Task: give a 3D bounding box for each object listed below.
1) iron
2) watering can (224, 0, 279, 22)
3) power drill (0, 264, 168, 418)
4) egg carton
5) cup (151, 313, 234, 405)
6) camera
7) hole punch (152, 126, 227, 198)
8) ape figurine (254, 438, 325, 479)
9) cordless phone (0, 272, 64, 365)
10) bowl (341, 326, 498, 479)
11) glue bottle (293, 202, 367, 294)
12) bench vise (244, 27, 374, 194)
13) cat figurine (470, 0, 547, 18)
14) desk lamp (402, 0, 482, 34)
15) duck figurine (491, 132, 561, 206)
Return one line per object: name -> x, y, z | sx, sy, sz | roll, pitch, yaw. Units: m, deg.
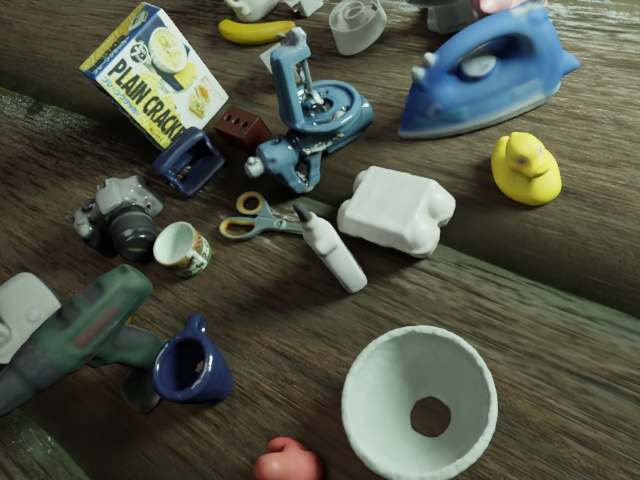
iron -> 0.211, -0.238, 0.788 | 0.258, 0.142, 0.118 | -24, 54, 11
watering can -> -0.164, -0.539, 1.115 | 0.100, 0.195, 0.172 | -20, 55, 14
power drill -> -0.281, 0.152, 0.746 | 0.075, 0.209, 0.230 | 26, 75, 35
egg carton -> 0.100, -0.038, 0.766 | 0.149, 0.070, 0.107 | 18, 70, 33
cup -> -0.155, 0.164, 0.750 | 0.091, 0.095, 0.118 | -8, 58, 21
camera -> -0.332, -0.026, 0.945 | 0.143, 0.101, 0.136 | -33, 53, 4
hole punch -> -0.235, -0.143, 0.976 | 0.109, 0.091, 0.100 | -46, 53, -6
ape figurine -> -0.042, 0.259, 0.641 | 0.076, 0.092, 0.078 | -3, 60, 24
cordless phone -> -0.518, 0.104, 0.902 | 0.147, 0.186, 0.094 | -44, 53, -4
bowl -> 0.111, 0.183, 0.624 | 0.167, 0.075, 0.167 | -12, 57, 19
glue bottle -> 0.007, 0.003, 0.721 | 0.037, 0.174, 0.078 | -36, 52, 2
bench vise -> -0.027, -0.175, 0.814 | 0.121, 0.220, 0.207 | 24, 74, 35
cat figurine -> 0.273, -0.370, 0.853 | 0.128, 0.118, 0.067 | -44, 53, -4
desk lamp -> 0.184, -0.416, 0.863 | 0.117, 0.214, 0.203 | -3, 60, 24
duck figurine -> 0.255, -0.103, 0.721 | 0.077, 0.086, 0.104 | -33, 53, 5
